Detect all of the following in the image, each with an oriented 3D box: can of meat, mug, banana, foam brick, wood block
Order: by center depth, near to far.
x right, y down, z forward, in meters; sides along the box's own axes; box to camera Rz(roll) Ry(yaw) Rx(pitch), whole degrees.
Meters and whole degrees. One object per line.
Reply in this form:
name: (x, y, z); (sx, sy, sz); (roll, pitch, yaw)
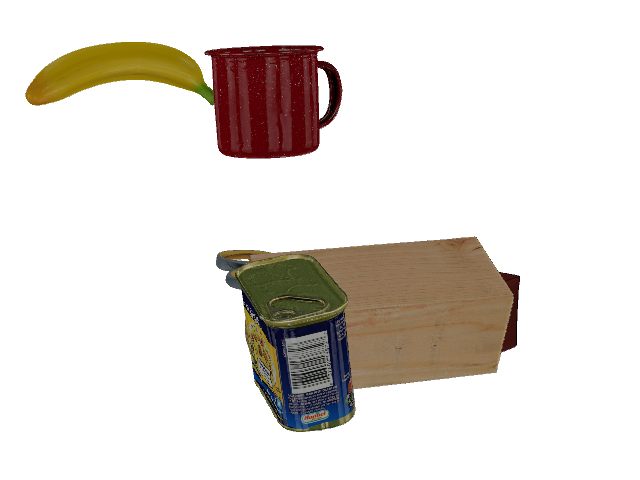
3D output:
can of meat: (-0.016, 0.067, 0.704); (0.057, 0.084, 0.102); (-12, 22, -14)
mug: (-0.033, -0.112, 0.847); (0.117, 0.081, 0.093); (-12, 16, -35)
wood block: (0.046, 0.064, 0.911); (0.205, 0.090, 0.091); (-5, 35, -15)
banana: (-0.194, -0.164, 1.040); (0.197, 0.070, 0.037); (-6, -39, -30)
foam brick: (0.169, 0.073, 1.100); (0.053, 0.078, 0.051); (11, 17, 40)

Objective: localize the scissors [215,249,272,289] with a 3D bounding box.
scissors: (-0.016, 0.035, 1.154); (0.202, 0.016, 0.096); (5, 22, 5)
